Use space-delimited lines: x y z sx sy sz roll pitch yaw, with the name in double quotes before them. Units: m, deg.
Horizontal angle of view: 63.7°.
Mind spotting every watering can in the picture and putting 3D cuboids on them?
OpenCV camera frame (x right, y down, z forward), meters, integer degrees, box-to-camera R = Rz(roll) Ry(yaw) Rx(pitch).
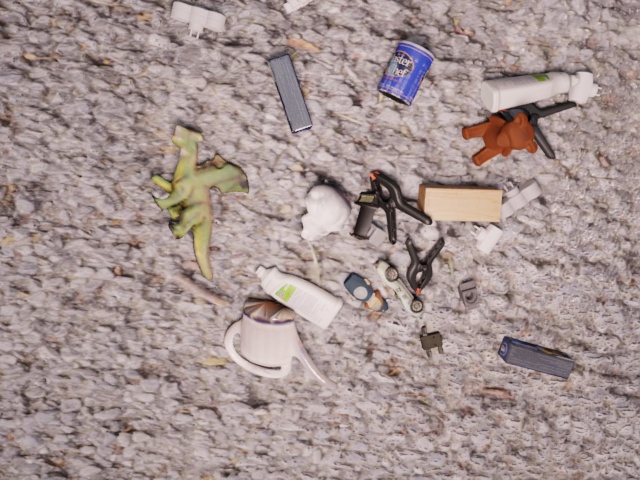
"watering can" -0.107 0.287 1.426 0.348 0.105 0.221 11 107 16

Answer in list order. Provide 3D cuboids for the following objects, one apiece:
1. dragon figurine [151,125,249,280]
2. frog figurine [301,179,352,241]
"dragon figurine" -0.305 -0.115 1.395 0.243 0.123 0.405 -29 107 -6
"frog figurine" 0.004 -0.070 1.397 0.160 0.124 0.135 -47 117 -6
